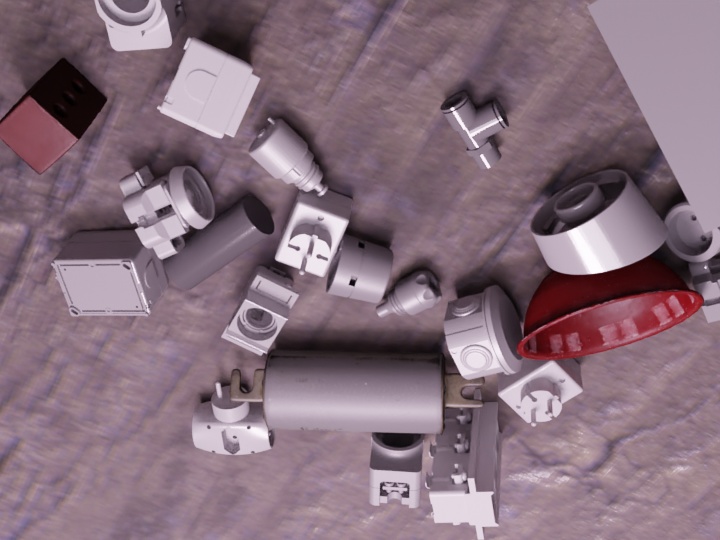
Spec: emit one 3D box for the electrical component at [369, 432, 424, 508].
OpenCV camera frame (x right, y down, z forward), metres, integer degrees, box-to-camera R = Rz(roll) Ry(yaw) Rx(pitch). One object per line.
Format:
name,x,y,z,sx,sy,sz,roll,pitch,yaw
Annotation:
electrical component,0.037,0.178,1.049,0.050,0.089,0.055,3,124,4

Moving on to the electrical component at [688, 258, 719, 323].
electrical component,0.323,0.012,0.933,0.055,0.048,0.066,-16,121,25

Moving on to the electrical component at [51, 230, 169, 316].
electrical component,-0.231,0.001,0.982,0.096,0.061,0.061,-1,124,16

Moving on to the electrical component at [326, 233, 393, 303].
electrical component,0.000,0.000,0.956,0.047,0.055,0.055,15,124,-9

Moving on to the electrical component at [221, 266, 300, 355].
electrical component,-0.090,0.033,0.982,0.042,0.063,0.081,26,123,-12

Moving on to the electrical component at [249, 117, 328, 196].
electrical component,-0.058,-0.092,0.908,0.040,0.040,0.078,-37,113,26

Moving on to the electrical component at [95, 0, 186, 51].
electrical component,-0.172,-0.219,0.826,0.050,0.055,0.089,-2,123,8

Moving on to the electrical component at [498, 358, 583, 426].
electrical component,0.168,0.114,1.000,0.066,0.076,0.047,-36,113,26

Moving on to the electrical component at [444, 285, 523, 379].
electrical component,0.113,0.057,0.967,0.051,0.080,0.080,-16,121,23

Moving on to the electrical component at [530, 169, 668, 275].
electrical component,0.193,-0.036,0.885,0.099,0.099,0.064,-27,110,22

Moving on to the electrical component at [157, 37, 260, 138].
electrical component,-0.119,-0.141,0.854,0.061,0.096,0.061,24,94,-10

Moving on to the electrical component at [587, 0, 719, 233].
electrical component,0.261,-0.136,0.788,0.105,0.060,0.186,-28,88,22

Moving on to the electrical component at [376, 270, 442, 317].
electrical component,0.042,0.026,0.980,0.061,0.035,0.035,-28,117,25

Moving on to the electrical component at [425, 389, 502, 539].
electrical component,0.101,0.184,1.027,0.063,0.121,0.078,-4,123,12

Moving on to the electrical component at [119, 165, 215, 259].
electrical component,-0.164,-0.056,0.933,0.057,0.058,0.078,-22,105,18

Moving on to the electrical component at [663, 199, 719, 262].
electrical component,0.322,-0.055,0.875,0.138,0.074,0.052,-26,90,48

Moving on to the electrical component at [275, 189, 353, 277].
electrical component,-0.042,-0.025,0.929,0.047,0.076,0.065,20,124,-7

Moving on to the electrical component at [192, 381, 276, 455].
electrical component,-0.127,0.142,1.071,0.077,0.043,0.079,0,124,6
